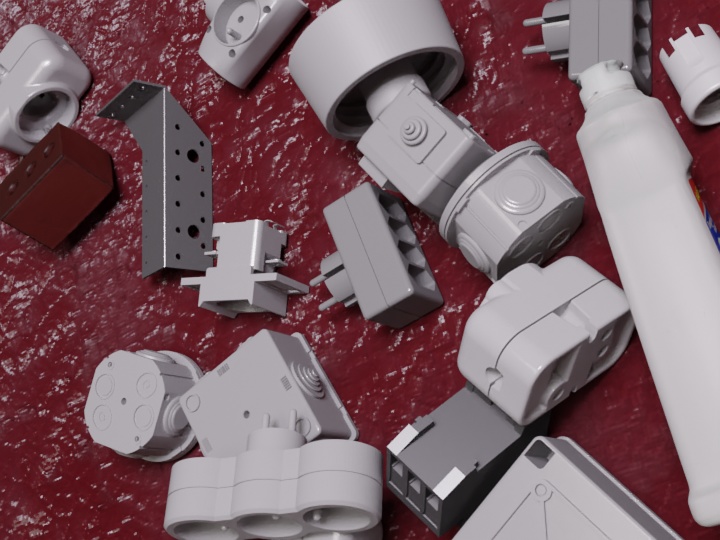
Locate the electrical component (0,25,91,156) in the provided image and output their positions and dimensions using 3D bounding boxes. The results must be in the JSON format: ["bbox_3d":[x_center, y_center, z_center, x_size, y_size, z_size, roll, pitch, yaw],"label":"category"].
[{"bbox_3d":[-0.271,-0.145,0.888,0.095,0.054,0.059,-48,61,12],"label":"electrical component"}]

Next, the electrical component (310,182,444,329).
[{"bbox_3d":[0.000,0.000,0.704,0.076,0.047,0.083,-31,66,21],"label":"electrical component"}]

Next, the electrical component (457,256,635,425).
[{"bbox_3d":[0.104,0.036,0.609,0.059,0.095,0.053,41,142,30],"label":"electrical component"}]

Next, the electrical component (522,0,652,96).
[{"bbox_3d":[0.135,-0.148,0.659,0.076,0.047,0.083,-3,78,30],"label":"electrical component"}]

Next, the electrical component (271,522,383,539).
[{"bbox_3d":[-0.020,0.195,0.669,0.059,0.054,0.095,2,80,30],"label":"electrical component"}]

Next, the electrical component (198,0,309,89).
[{"bbox_3d":[-0.089,-0.188,0.798,0.077,0.044,0.079,-49,60,12],"label":"electrical component"}]

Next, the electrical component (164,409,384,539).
[{"bbox_3d":[-0.051,0.119,0.650,0.138,0.052,0.073,-11,55,21],"label":"electrical component"}]

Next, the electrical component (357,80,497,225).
[{"bbox_3d":[0.044,-0.068,0.664,0.061,0.096,0.061,-49,61,12],"label":"electrical component"}]

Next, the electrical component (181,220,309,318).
[{"bbox_3d":[-0.080,-0.001,0.754,0.081,0.042,0.063,-3,76,29],"label":"electrical component"}]

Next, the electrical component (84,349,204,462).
[{"bbox_3d":[-0.152,0.096,0.769,0.080,0.051,0.080,-7,76,29],"label":"electrical component"}]

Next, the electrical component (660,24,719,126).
[{"bbox_3d":[0.199,-0.113,0.620,0.040,0.040,0.046,-32,59,20],"label":"electrical component"}]

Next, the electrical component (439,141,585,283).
[{"bbox_3d":[0.091,-0.033,0.641,0.080,0.080,0.051,-47,66,13],"label":"electrical component"}]

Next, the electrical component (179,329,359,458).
[{"bbox_3d":[-0.063,0.098,0.718,0.100,0.048,0.099,-39,63,16],"label":"electrical component"}]

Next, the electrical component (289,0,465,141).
[{"bbox_3d":[0.015,-0.126,0.691,0.108,0.108,0.060,-33,71,20],"label":"electrical component"}]

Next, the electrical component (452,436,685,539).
[{"bbox_3d":[0.113,0.166,0.597,0.109,0.056,0.108,42,101,30],"label":"electrical component"}]
